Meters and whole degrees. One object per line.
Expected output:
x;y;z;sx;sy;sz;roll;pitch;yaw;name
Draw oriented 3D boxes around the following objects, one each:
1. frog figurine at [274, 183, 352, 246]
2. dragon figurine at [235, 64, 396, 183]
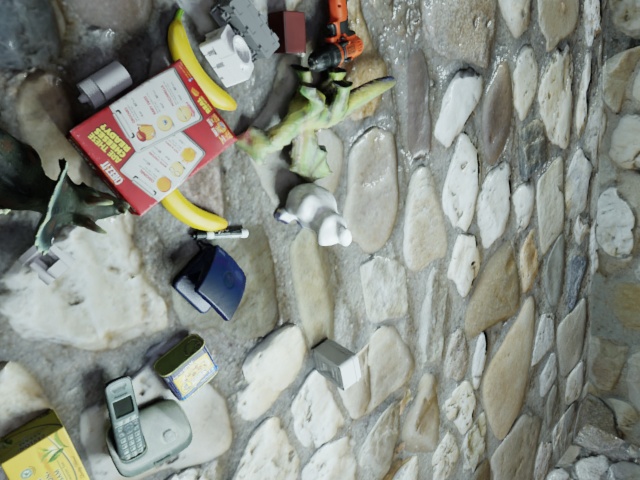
0.003;-0.055;1.086;0.135;0.160;0.124;38;76;-43;frog figurine
0.004;-0.240;1.103;0.413;0.124;0.238;-11;126;-39;dragon figurine
